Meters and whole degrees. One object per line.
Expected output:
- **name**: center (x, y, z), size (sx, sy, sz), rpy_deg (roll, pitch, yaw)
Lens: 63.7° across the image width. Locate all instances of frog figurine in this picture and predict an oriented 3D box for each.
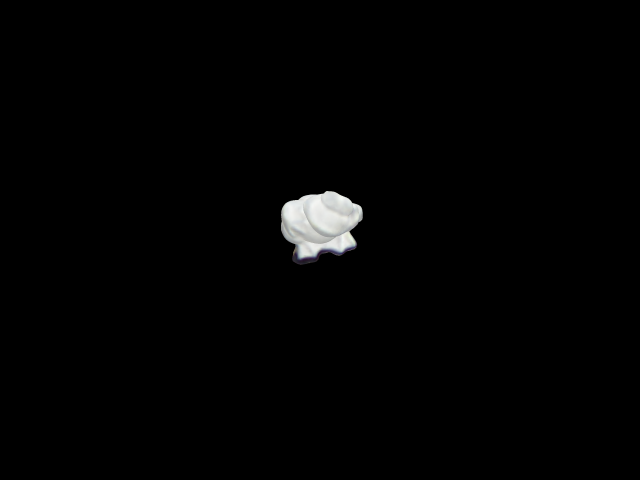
- **frog figurine**: center (0.003, -0.043, 0.850), size (0.137, 0.125, 0.156), rpy_deg (3, -34, 2)
